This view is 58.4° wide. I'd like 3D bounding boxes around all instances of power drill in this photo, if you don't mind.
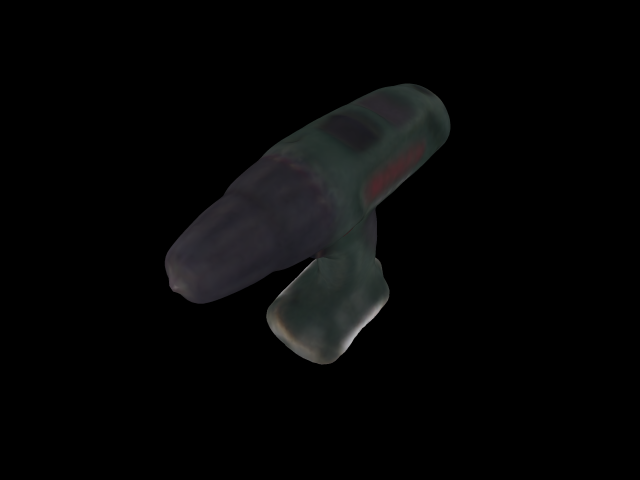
[{"bbox_3d":[0.004,0.001,0.400,0.075,0.208,0.230,33,62,21],"label":"power drill"}]
